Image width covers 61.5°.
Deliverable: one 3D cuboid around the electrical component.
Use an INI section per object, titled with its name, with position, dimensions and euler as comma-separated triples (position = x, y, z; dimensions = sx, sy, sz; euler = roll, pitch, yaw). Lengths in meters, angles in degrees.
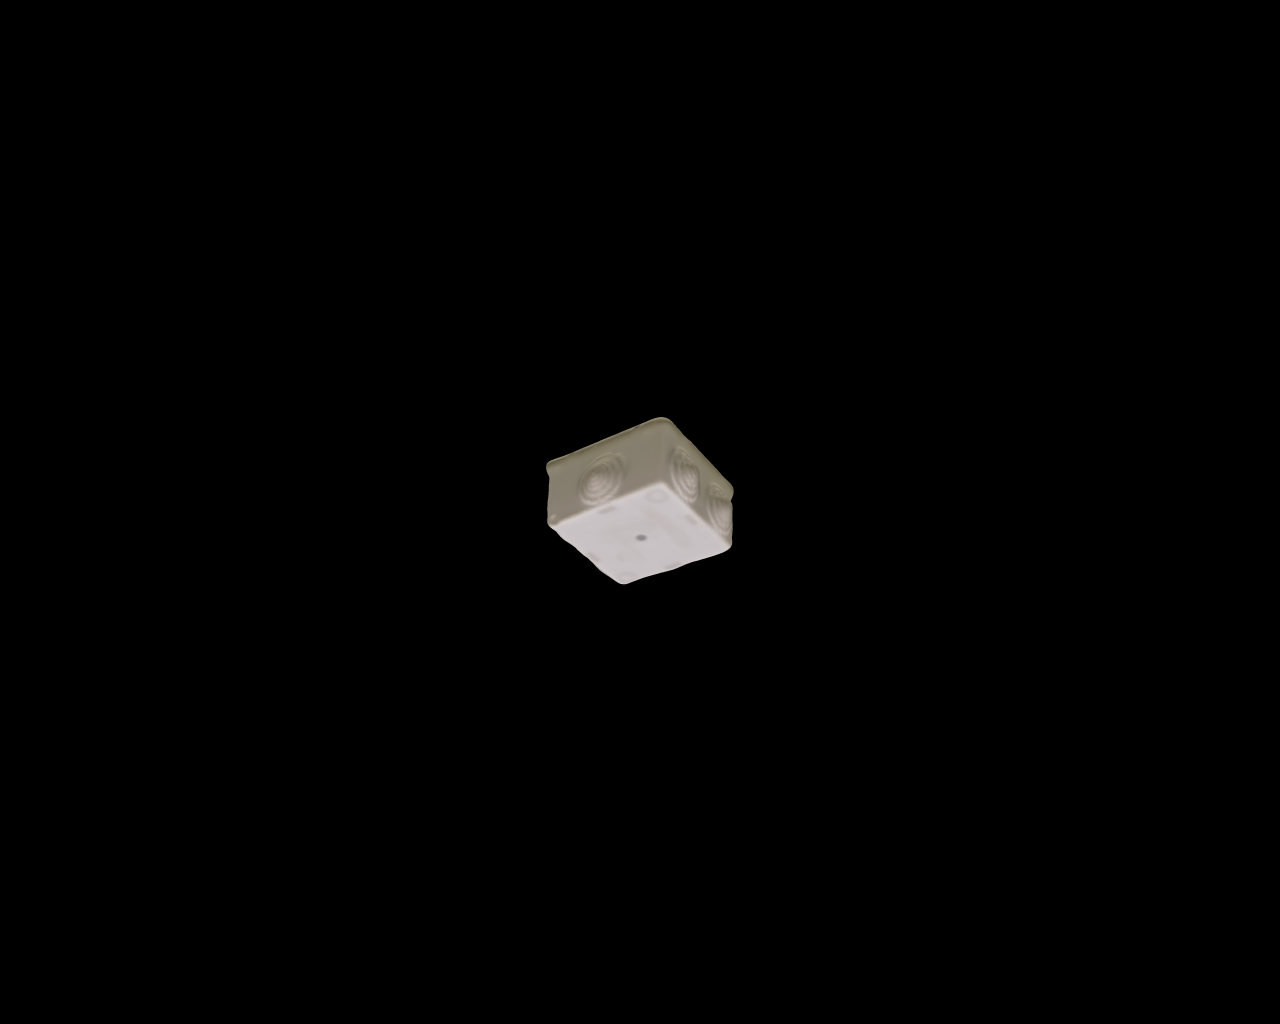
[electrical component]
position = 0.001, -0.003, 0.650
dimensions = 0.099, 0.048, 0.099
euler = -20, -40, 25
